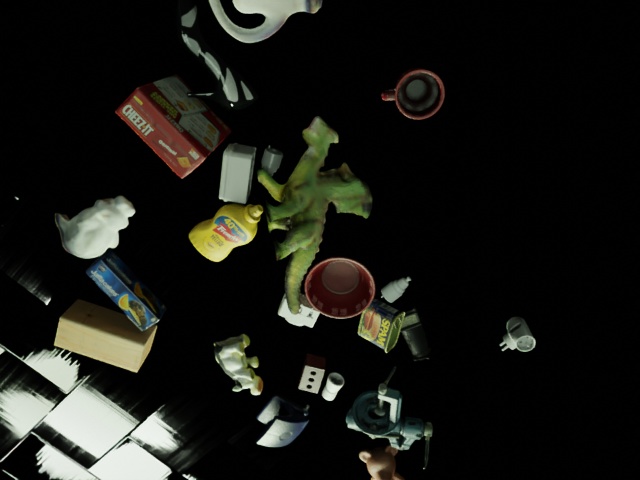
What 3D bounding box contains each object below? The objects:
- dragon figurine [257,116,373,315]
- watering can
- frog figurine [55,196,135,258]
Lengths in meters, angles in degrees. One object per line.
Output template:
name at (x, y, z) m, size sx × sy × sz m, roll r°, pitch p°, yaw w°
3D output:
dragon figurine at (0.003, -0.054, 1.082) m, size 0.243 × 0.124 × 0.403 m, roll -16°, pitch 112°, yaw -12°
watering can at (-0.098, -0.529, 0.905) m, size 0.224 × 0.106 × 0.341 m, roll 2°, pitch 114°, yaw 2°
frog figurine at (-0.484, -0.028, 1.144) m, size 0.159 × 0.125 × 0.134 m, roll -13°, pitch 146°, yaw 0°
